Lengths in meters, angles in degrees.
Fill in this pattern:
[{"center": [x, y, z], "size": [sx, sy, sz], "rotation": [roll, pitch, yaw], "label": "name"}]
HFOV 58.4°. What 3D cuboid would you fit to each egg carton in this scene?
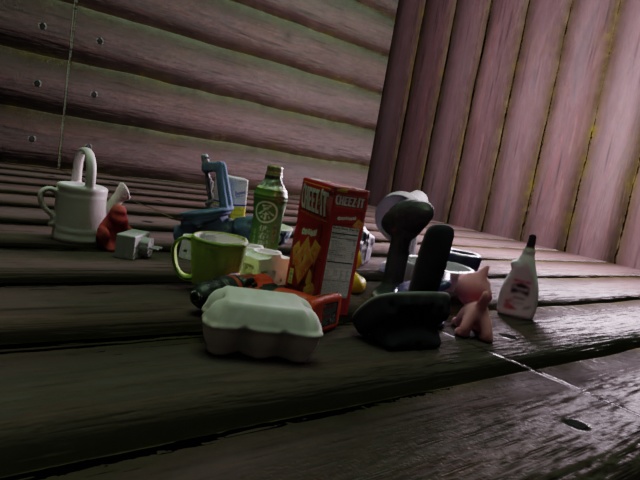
[{"center": [-0.075, 0.105, 0.724], "size": [0.150, 0.069, 0.107], "rotation": [8, 8, -13], "label": "egg carton"}]

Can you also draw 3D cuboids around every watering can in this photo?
[{"center": [-0.489, -0.095, 1.195], "size": [0.100, 0.194, 0.173], "rotation": [14, 9, 28], "label": "watering can"}]

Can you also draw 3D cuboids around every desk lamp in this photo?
[{"center": [0.211, -0.019, 1.426], "size": [0.117, 0.213, 0.204], "rotation": [13, 9, 22], "label": "desk lamp"}]

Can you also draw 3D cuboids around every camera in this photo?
[{"center": [0.062, 0.003, 1.499], "size": [0.136, 0.101, 0.143], "rotation": [12, 8, 19], "label": "camera"}]

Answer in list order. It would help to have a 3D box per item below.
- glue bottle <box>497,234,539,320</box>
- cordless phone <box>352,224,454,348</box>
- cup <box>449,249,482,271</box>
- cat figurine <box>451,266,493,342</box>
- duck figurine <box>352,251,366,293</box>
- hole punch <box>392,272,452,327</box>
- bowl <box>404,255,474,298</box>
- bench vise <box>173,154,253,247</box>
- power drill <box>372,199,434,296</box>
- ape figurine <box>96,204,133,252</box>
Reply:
[{"center": [0.415, 0.073, 1.169], "size": [0.078, 0.173, 0.037], "rotation": [11, 8, 13], "label": "glue bottle"}, {"center": [0.133, 0.062, 0.857], "size": [0.148, 0.185, 0.093], "rotation": [3, 10, -38], "label": "cordless phone"}, {"center": [0.318, 0.071, 1.346], "size": [0.092, 0.095, 0.117], "rotation": [6, 9, -25], "label": "cup"}, {"center": [0.269, 0.101, 0.990], "size": [0.067, 0.118, 0.128], "rotation": [10, 8, 3], "label": "cat figurine"}, {"center": [0.060, 0.057, 1.167], "size": [0.077, 0.086, 0.104], "rotation": [8, 8, -9], "label": "duck figurine"}, {"center": [0.178, 0.097, 1.012], "size": [0.101, 0.091, 0.109], "rotation": [11, 8, 10], "label": "hole punch"}, {"center": [0.244, 0.086, 1.229], "size": [0.167, 0.075, 0.167], "rotation": [9, 8, -1], "label": "bowl"}, {"center": [-0.215, -0.075, 1.290], "size": [0.208, 0.220, 0.121], "rotation": [8, 8, -12], "label": "bench vise"}, {"center": [0.160, 0.020, 1.107], "size": [0.076, 0.208, 0.229], "rotation": [8, 8, -8], "label": "power drill"}, {"center": [-0.418, -0.028, 1.171], "size": [0.078, 0.092, 0.075], "rotation": [3, 10, -38], "label": "ape figurine"}]
